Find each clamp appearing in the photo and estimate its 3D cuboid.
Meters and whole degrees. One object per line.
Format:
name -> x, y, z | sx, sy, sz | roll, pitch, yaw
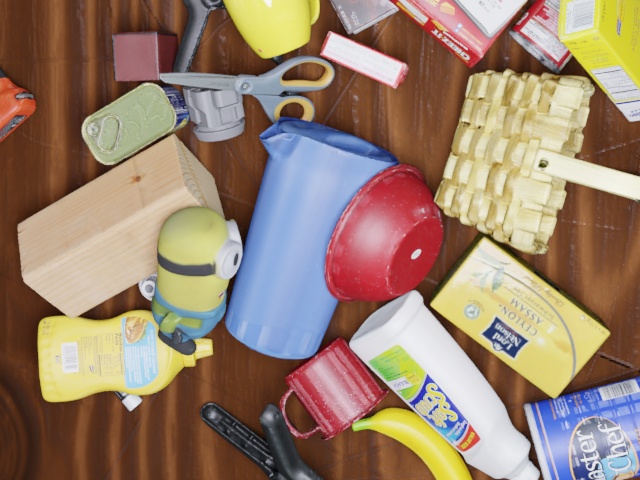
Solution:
clamp -> -0.102, -0.257, 1.154 | 0.120, 0.039, 0.171 | -3, 96, -10
clamp -> -0.034, 0.254, 1.184 | 0.210, 0.165, 0.036 | 49, 63, -9

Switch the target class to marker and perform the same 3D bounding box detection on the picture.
marker -> -0.254, 0.149, 1.244 | 0.020, 0.020, 0.121 | -41, 92, 11

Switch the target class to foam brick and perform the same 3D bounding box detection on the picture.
foam brick -> -0.188, -0.198, 1.154 | 0.053, 0.078, 0.051 | -1, 99, 9

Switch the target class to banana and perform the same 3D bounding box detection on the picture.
banana -> 0.126, 0.255, 1.203 | 0.070, 0.037, 0.198 | -43, 92, 15

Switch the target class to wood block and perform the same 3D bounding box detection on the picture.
wood block -> -0.216, -0.013, 1.162 | 0.206, 0.091, 0.090 | -28, 138, 11

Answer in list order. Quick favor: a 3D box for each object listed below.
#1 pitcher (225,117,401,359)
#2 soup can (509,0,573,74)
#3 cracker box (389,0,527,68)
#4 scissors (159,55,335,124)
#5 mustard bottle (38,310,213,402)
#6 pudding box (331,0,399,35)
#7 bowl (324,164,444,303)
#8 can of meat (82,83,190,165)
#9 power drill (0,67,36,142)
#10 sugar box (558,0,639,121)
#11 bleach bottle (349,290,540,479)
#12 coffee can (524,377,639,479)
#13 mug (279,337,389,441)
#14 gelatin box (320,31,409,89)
pitcher -> -0.008, 0.001, 1.144 | 0.149, 0.144, 0.243 | 23, 105, 15
soup can -> 0.253, -0.232, 1.096 | 0.068, 0.068, 0.102 | 40, 101, 0
cracker box -> 0.159, -0.309, 1.074 | 0.164, 0.072, 0.213 | 38, 87, -2
scissors -> -0.075, -0.147, 1.119 | 0.201, 0.016, 0.096 | -15, 130, -26
mustard bottle -> -0.217, 0.128, 1.206 | 0.191, 0.058, 0.096 | -4, 83, -3
pudding box -> 0.045, -0.287, 1.129 | 0.090, 0.039, 0.113 | -27, 95, 10
bowl -> 0.079, 0.005, 1.106 | 0.055, 0.161, 0.162 | 31, 103, 32
can of meat -> -0.197, -0.128, 1.162 | 0.102, 0.084, 0.057 | -29, 95, 10
power drill -> -0.427, -0.181, 1.197 | 0.184, 0.057, 0.187 | -38, 92, 11
sugar box -> 0.290, -0.195, 1.037 | 0.048, 0.176, 0.093 | -6, 66, 40
bleach bottle -> 0.150, 0.173, 1.156 | 0.251, 0.068, 0.103 | 46, 143, -6
coffee can -> 0.300, 0.209, 1.140 | 0.140, 0.102, 0.103 | -16, 96, 9
mug -> 0.006, 0.168, 1.173 | 0.117, 0.093, 0.081 | -36, 89, -16
gelatin box -> 0.049, -0.190, 1.126 | 0.089, 0.073, 0.030 | 24, 101, 3
